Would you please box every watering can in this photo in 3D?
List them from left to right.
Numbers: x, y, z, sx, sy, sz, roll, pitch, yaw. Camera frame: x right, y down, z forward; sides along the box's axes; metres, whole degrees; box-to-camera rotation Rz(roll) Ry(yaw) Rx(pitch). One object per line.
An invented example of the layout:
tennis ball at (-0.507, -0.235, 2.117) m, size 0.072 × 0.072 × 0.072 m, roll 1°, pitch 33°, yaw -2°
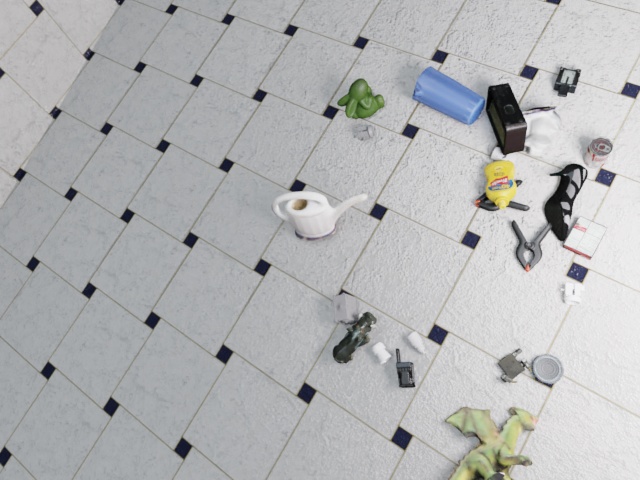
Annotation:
watering can at (0.005, -0.090, 1.783) m, size 0.347 × 0.219 × 0.106 m, roll 1°, pitch 55°, yaw 16°

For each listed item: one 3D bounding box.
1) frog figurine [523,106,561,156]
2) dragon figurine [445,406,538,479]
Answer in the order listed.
frog figurine at (0.743, -0.367, 1.744) m, size 0.137 × 0.124 × 0.157 m, roll -10°, pitch 105°, yaw 4°
dragon figurine at (0.440, 0.594, 1.460) m, size 0.410 × 0.119 × 0.248 m, roll -20°, pitch 36°, yaw 0°
